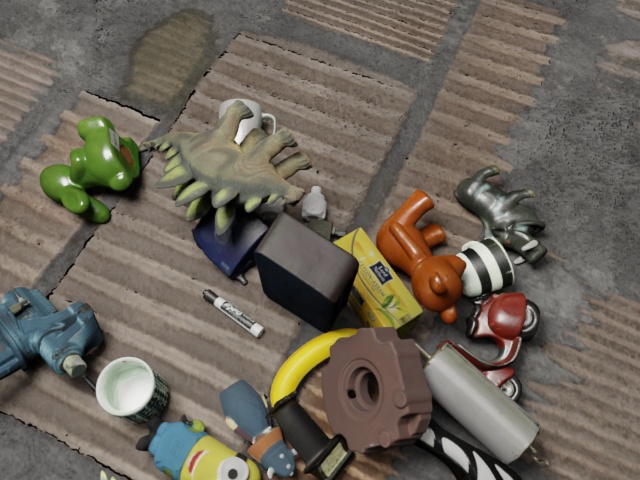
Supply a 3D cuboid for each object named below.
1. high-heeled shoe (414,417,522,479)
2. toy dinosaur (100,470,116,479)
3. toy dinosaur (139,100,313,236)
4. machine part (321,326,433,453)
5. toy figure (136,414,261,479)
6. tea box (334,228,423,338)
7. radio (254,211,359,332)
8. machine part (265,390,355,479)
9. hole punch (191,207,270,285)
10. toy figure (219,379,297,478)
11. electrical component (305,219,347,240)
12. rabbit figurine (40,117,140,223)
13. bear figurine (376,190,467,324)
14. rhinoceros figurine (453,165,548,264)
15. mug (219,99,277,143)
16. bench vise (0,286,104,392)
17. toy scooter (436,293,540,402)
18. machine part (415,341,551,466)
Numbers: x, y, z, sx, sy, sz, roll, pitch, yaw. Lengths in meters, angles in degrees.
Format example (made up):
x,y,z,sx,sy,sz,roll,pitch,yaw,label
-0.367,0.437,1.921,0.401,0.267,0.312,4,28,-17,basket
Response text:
x,y,z,sx,sy,sz,roll,pitch,yaw,label
0.186,0.268,0.781,0.145,0.086,0.249,-13,66,-14,high-heeled shoe
-0.160,0.439,0.680,0.405,0.131,0.192,22,67,3,toy dinosaur
-0.167,-0.125,0.865,0.198,0.105,0.472,-45,40,-10,toy dinosaur
0.072,0.208,0.752,0.056,0.179,0.179,10,57,-39,machine part
-0.166,0.309,0.757,0.180,0.089,0.082,21,94,20,toy figure
0.082,0.078,0.858,0.068,0.098,0.170,-29,66,-14,tea box
-0.020,0.058,0.795,0.131,0.229,0.073,31,72,10,radio
-0.014,0.282,0.772,0.139,0.039,0.084,47,47,4,machine part
-0.146,-0.009,0.906,0.116,0.092,0.142,-42,75,-14,hole punch
-0.088,0.277,0.785,0.064,0.057,0.154,-34,74,-9,toy figure
-0.002,-0.003,0.929,0.094,0.021,0.063,7,82,2,electrical component
-0.412,-0.108,0.957,0.170,0.121,0.159,-22,73,9,rabbit figurine
0.175,0.026,0.840,0.132,0.120,0.196,-36,36,-7,bear figurine
0.317,-0.042,0.928,0.112,0.073,0.190,-35,69,-17,rhinoceros figurine
-0.137,-0.196,1.004,0.110,0.080,0.107,3,76,-5,mug
-0.456,0.170,0.790,0.224,0.128,0.240,38,52,24,bench vise
0.257,0.154,0.835,0.135,0.075,0.184,19,71,8,toy scooter
0.220,0.229,0.763,0.243,0.079,0.079,41,71,15,machine part
